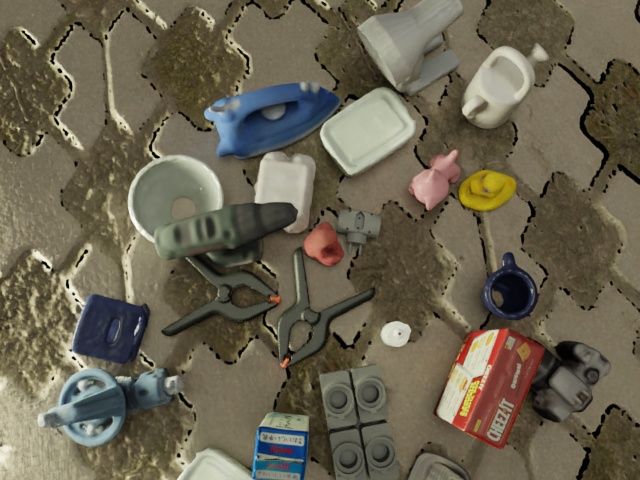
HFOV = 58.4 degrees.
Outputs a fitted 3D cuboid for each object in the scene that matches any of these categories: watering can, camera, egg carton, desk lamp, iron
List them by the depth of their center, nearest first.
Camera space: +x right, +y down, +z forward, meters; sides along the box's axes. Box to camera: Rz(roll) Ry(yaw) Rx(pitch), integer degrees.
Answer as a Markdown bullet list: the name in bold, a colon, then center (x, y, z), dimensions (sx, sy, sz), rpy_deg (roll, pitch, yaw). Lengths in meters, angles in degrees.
- **camera**: center (0.405, 0.222, 0.989), dimensions (0.137, 0.101, 0.143), rpy_deg (42, 81, 6)
- **desk lamp**: center (0.165, -0.351, 1.025), dimensions (0.203, 0.213, 0.118), rpy_deg (-33, 82, -7)
- **watering can**: center (0.331, -0.288, 1.029), dimensions (0.101, 0.194, 0.173), rpy_deg (30, 80, 4)
- **iron**: center (-0.079, -0.242, 1.033), dimensions (0.258, 0.141, 0.118), rpy_deg (-19, 81, -5)
- **egg carton**: center (-0.066, -0.087, 1.043), dimensions (0.107, 0.069, 0.150), rpy_deg (6, 80, -1)

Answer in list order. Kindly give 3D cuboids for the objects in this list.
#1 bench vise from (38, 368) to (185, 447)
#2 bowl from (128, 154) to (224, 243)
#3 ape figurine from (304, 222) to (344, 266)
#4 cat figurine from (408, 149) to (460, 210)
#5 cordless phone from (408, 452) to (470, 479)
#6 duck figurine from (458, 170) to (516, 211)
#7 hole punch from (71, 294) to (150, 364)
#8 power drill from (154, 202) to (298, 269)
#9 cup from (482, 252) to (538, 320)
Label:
- **bench vise**: center (-0.331, 0.243, 0.898), dimensions (0.207, 0.219, 0.121), rpy_deg (-32, 82, -7)
- **bowl**: center (-0.251, -0.065, 1.029), dimensions (0.167, 0.074, 0.167), rpy_deg (0, 80, -2)
- **ape figurine**: center (0.009, 0.004, 1.018), dimensions (0.076, 0.092, 0.078), rpy_deg (5, 80, -1)
- **cat figurine**: center (0.210, -0.110, 1.032), dimensions (0.067, 0.117, 0.128), rpy_deg (38, 81, 5)
- **cordless phone**: center (0.191, 0.426, 0.902), dimensions (0.094, 0.185, 0.148), rpy_deg (20, 80, 2)
- **duck figurine**: center (0.314, -0.099, 1.050), dimensions (0.104, 0.086, 0.077), rpy_deg (-9, 80, -3)
- **hole punch**: center (-0.355, 0.151, 0.979), dimensions (0.101, 0.091, 0.109), rpy_deg (14, 80, 1)
- **power drill**: center (-0.148, -0.008, 0.955), dimensions (0.229, 0.208, 0.075), rpy_deg (-12, 80, -4)
- **cup**: center (0.323, 0.085, 1.013), dimensions (0.091, 0.095, 0.118), rpy_deg (0, 80, -2)
